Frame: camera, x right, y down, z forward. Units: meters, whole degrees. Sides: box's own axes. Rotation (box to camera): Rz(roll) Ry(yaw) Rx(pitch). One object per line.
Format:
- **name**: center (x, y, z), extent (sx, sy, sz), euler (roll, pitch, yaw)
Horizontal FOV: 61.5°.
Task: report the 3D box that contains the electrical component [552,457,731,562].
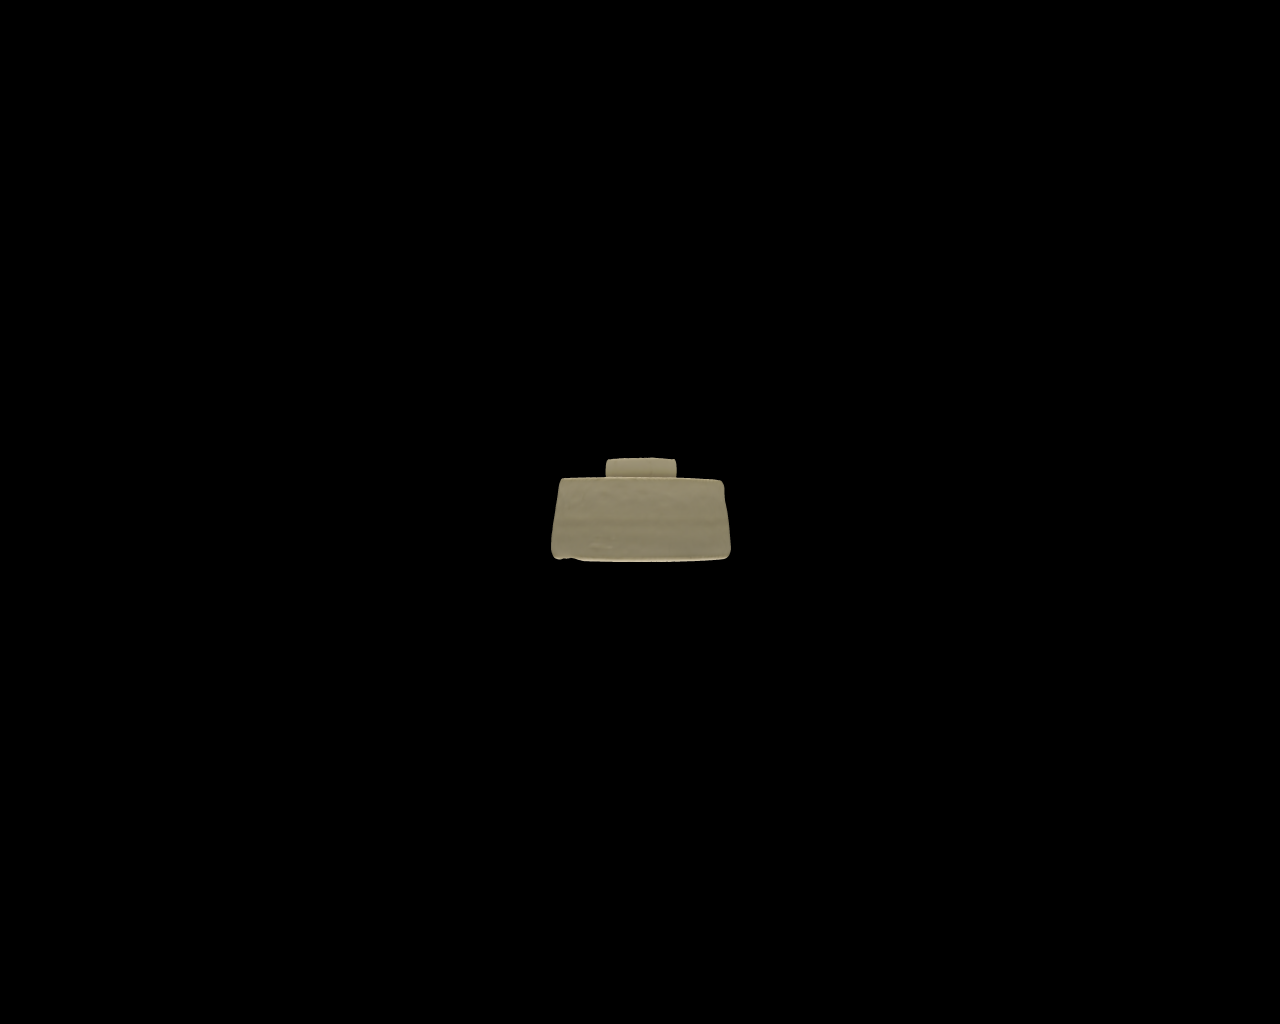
- **electrical component**: center (0.001, -0.003, 0.650), extent (0.108, 0.060, 0.108), euler (0, 0, 0)
